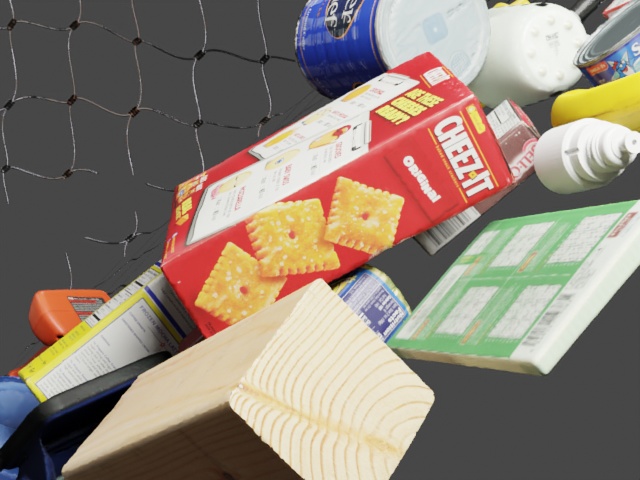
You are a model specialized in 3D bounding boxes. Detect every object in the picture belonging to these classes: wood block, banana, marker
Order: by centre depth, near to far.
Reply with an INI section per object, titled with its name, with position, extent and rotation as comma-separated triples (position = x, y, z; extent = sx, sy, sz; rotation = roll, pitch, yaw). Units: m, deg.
[wood block]
position = -0.048, 0.110, 0.588
extent = 0.207, 0.091, 0.090
rotation = -30, 18, 50
[banana]
position = 0.187, -0.083, 0.642
extent = 0.069, 0.037, 0.198
rotation = -27, 6, -21
[marker]
position = 0.214, -0.185, 0.988
extent = 0.121, 0.020, 0.020
rotation = -44, 10, -7

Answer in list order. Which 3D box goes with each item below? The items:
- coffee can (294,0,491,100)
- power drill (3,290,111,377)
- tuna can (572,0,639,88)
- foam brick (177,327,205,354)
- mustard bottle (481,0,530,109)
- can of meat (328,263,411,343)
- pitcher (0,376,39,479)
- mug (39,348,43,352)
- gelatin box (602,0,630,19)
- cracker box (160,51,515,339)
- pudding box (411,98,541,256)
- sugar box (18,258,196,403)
[coffee can]
position = 0.055, -0.165, 0.866
extent = 0.102, 0.102, 0.140
rotation = -46, 23, -17
[power drill]
position = -0.278, 0.123, 0.974
extent = 0.188, 0.057, 0.184
rotation = -43, -20, 21
[tuna can]
position = 0.219, -0.138, 0.736
extent = 0.086, 0.033, 0.086
rotation = -41, 10, 9
[foam brick]
position = -0.054, 0.086, 0.741
extent = 0.051, 0.078, 0.053
rotation = -44, 11, 1
[mustard bottle]
position = 0.128, -0.157, 0.993
extent = 0.191, 0.096, 0.058
rotation = -44, 40, -11
[can of meat]
position = 0.000, 0.067, 0.675
extent = 0.083, 0.057, 0.102
rotation = -47, 11, -32
[pitcher]
position = -0.305, 0.225, 0.899
extent = 0.243, 0.144, 0.149
rotation = -46, 52, 33
[mug]
position = -0.260, 0.161, 1.134
extent = 0.117, 0.081, 0.093
rotation = -59, -15, -57
[gelatin box]
position = 0.265, -0.193, 0.798
extent = 0.073, 0.030, 0.089
rotation = -47, 11, -15
[cracker box]
position = 0.006, -0.034, 0.708
extent = 0.214, 0.072, 0.164
rotation = -28, 19, 6
[pudding box]
position = 0.110, -0.048, 0.775
extent = 0.114, 0.039, 0.090
rotation = -38, 11, 14
[sugar box]
position = -0.131, 0.083, 0.817
extent = 0.176, 0.093, 0.048
rotation = -39, 19, -16
